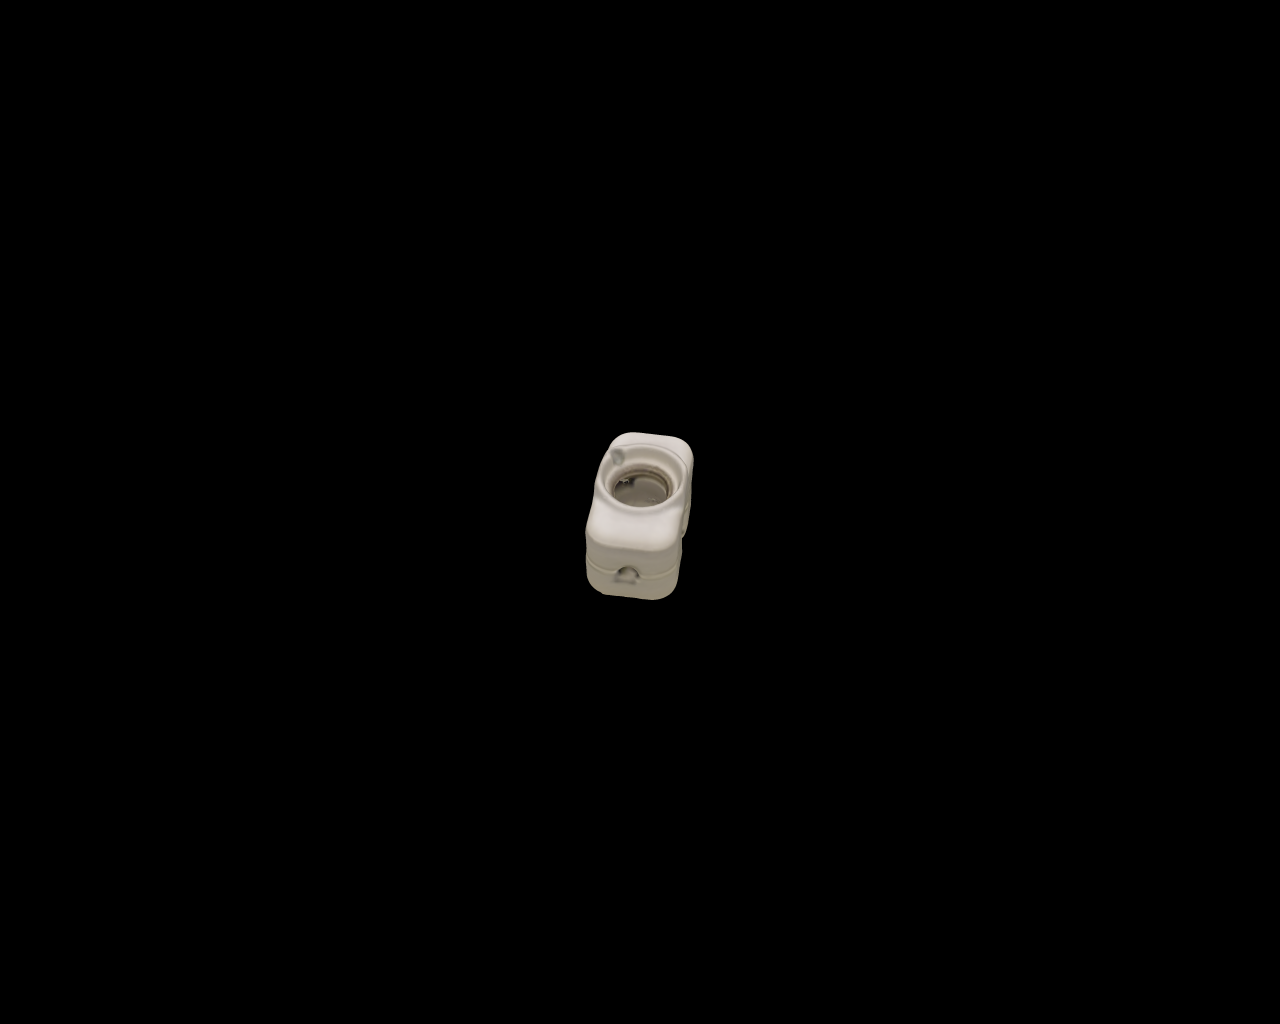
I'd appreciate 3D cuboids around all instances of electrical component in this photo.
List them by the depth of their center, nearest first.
[{"bbox_3d":[0.001,-0.003,0.650,0.054,0.095,0.059,7,-43,7],"label":"electrical component"}]
